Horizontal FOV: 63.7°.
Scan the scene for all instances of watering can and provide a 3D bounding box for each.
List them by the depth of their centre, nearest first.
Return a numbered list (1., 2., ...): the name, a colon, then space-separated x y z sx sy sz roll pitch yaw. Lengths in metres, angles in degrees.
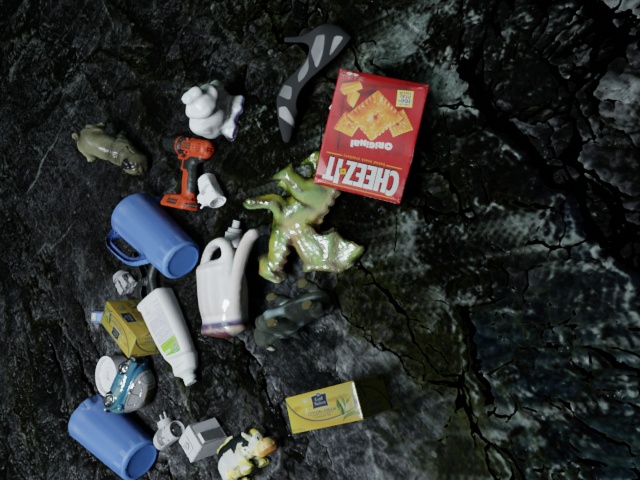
1. watering can: -0.199 0.099 1.115 0.344 0.104 0.226 -22 74 59

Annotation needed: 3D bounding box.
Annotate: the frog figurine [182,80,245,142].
1. frog figurine: -0.269 -0.310 1.211 0.124 0.159 0.135 47 114 33

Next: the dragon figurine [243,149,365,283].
1. dragon figurine: 0.003 -0.052 1.029 0.405 0.123 0.244 -35 83 24
